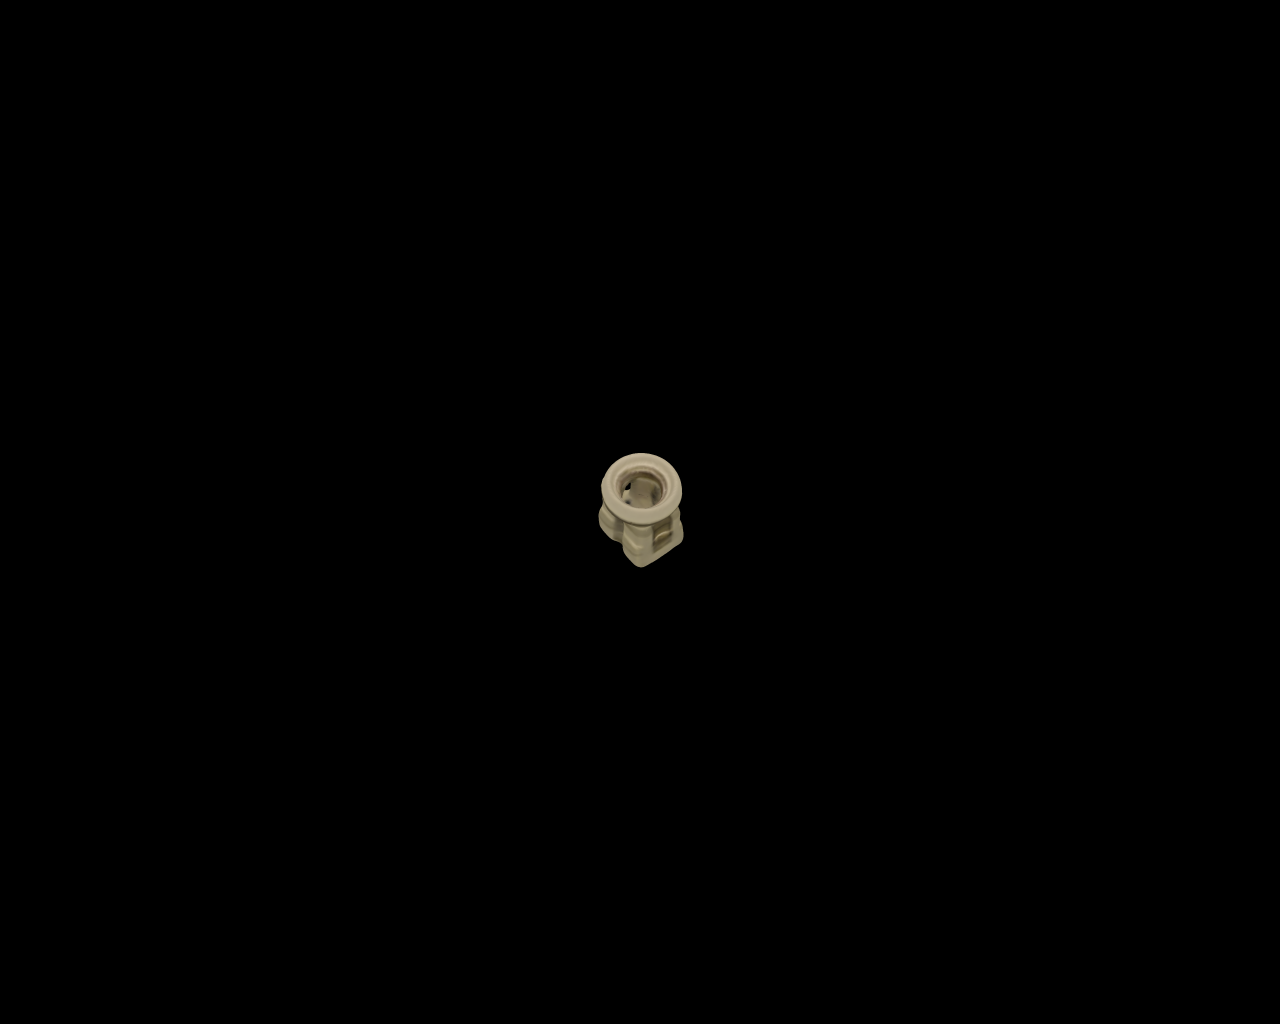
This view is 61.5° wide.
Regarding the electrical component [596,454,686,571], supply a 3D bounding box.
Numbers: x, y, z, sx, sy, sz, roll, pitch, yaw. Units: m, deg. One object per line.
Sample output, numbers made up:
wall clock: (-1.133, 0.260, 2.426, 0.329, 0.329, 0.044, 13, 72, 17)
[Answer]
electrical component: (0.001, -0.003, 0.650, 0.048, 0.066, 0.055, -33, -28, -20)
